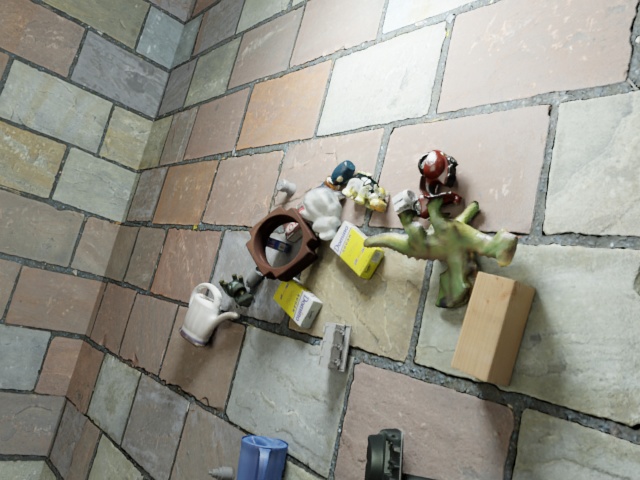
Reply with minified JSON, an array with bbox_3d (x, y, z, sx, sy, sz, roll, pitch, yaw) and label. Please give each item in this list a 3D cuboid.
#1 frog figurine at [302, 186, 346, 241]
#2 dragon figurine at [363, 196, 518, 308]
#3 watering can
[{"bbox_3d":[0.005,-0.079,1.572,0.137,0.163,0.120,-4,-33,28],"label":"frog figurine"},{"bbox_3d":[0.277,0.042,1.217,0.122,0.247,0.405,13,-29,-42],"label":"dragon figurine"},{"bbox_3d":[-0.412,0.290,1.883,0.103,0.224,0.351,21,3,-38],"label":"watering can"}]
